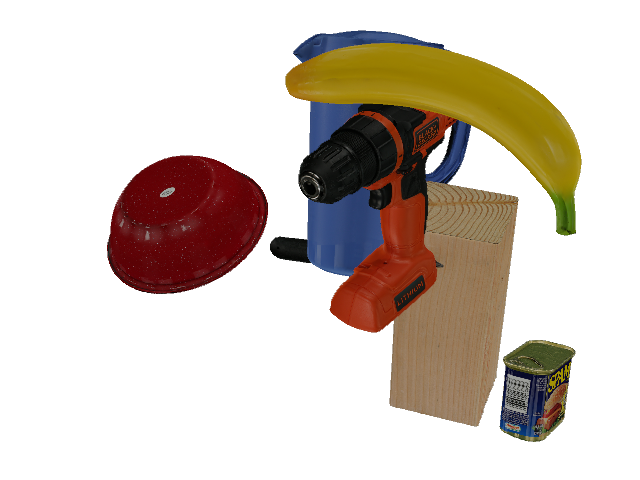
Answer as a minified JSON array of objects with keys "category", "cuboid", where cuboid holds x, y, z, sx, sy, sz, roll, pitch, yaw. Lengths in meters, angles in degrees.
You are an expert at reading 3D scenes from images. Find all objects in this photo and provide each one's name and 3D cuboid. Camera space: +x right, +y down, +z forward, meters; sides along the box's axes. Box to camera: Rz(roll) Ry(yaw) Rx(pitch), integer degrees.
[{"category":"clamp","cuboid":[0.055,0.019,1.241,0.210,0.036,0.164,31,38,23]},{"category":"bowl","cuboid":[-0.133,-0.028,0.995,0.162,0.162,0.055,0,-41,20]},{"category":"pitcher","cuboid":[0.059,-0.090,1.091,0.149,0.243,0.144,12,15,32]},{"category":"can of meat","cuboid":[0.238,0.165,1.179,0.058,0.084,0.101,12,16,30]},{"category":"power drill","cuboid":[0.047,-0.022,0.845,0.057,0.188,0.184,26,42,30]},{"category":"wood block","cuboid":[0.123,0.060,1.002,0.091,0.206,0.090,12,34,17]},{"category":"banana","cuboid":[0.075,-0.078,0.629,0.198,0.069,0.037,29,-10,16]}]
